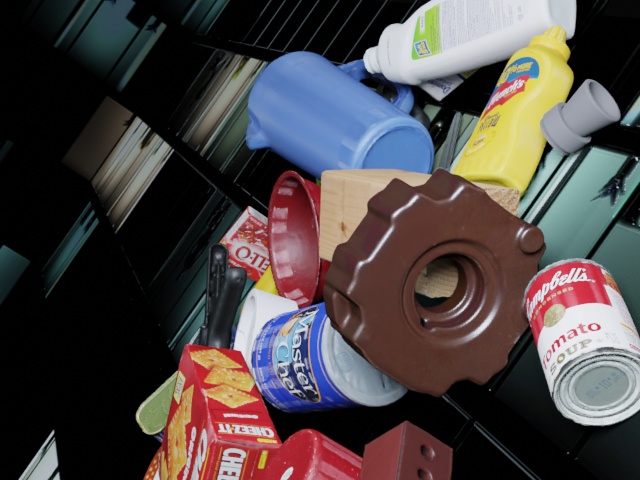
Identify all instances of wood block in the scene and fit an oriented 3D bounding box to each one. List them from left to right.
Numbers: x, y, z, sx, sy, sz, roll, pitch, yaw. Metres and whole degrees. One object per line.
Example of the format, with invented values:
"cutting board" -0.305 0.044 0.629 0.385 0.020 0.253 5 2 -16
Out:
"wood block" 0.083 -0.012 0.972 0.206 0.090 0.091 -161 71 -63

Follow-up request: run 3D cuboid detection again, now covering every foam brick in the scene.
"foam brick" 0.065 0.191 0.823 0.051 0.053 0.078 -38 27 38

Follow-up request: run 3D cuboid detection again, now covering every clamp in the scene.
"clamp" -0.121 0.111 1.249 0.165 0.036 0.210 -168 85 -77
"clamp" 0.086 -0.157 1.320 0.120 0.039 0.171 -34 30 28

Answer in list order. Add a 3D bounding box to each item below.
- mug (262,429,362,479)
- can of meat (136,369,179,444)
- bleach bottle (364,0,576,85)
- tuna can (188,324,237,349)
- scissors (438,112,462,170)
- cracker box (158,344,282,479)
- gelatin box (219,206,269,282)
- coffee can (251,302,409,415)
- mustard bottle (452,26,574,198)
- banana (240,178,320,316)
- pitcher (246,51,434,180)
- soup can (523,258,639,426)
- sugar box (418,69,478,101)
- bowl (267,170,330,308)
"mug" -0.001 0.209 0.898 0.093 0.081 0.117 -58 21 -6
"can of meat" -0.138 0.194 1.187 0.102 0.084 0.058 -44 36 -7
"bleach bottle" 0.150 -0.232 1.152 0.251 0.068 0.102 -11 71 43
"tuna can" -0.142 0.140 1.377 0.086 0.033 0.086 -46 22 25
"scissors" 0.134 -0.061 1.104 0.096 0.016 0.201 -12 48 59
"cracker box" -0.106 0.219 1.045 0.214 0.072 0.164 -127 48 -68
"gelatin box" -0.077 0.012 1.350 0.073 0.089 0.030 -49 24 15
"coffee can" 0.013 0.107 0.992 0.141 0.102 0.102 -21 40 57
"mustard bottle" 0.192 -0.124 1.013 0.191 0.058 0.096 -62 16 -18
"banana" -0.038 0.014 1.305 0.037 0.069 0.198 26 88 31
"pitcher" 0.032 -0.130 1.228 0.243 0.144 0.149 39 114 52
"soup can" 0.182 0.069 0.731 0.069 0.068 0.102 -45 24 25
"sugar box" 0.182 -0.246 1.216 0.176 0.048 0.093 -41 33 32
"bowl" -0.008 0.001 1.205 0.162 0.055 0.162 176 90 -68
